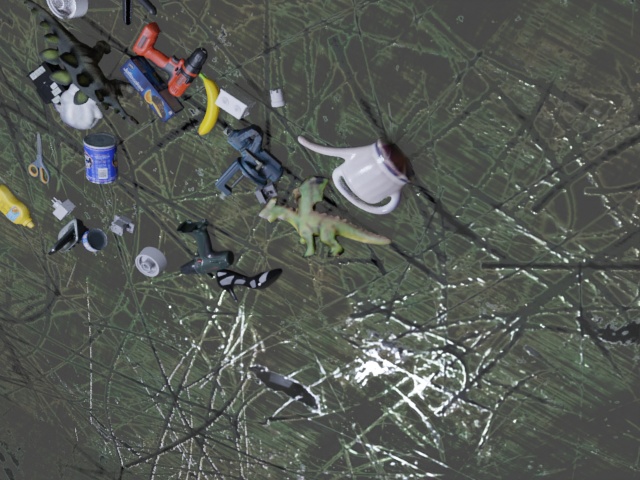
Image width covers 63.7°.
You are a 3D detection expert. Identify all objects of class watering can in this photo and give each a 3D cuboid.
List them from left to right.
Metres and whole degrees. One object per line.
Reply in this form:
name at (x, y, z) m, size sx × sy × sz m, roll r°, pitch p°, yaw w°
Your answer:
watering can at (0.117, -0.210, 1.444) m, size 0.221 × 0.106 × 0.344 m, roll -32°, pitch 115°, yaw 35°

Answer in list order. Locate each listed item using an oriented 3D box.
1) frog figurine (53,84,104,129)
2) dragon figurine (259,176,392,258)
frog figurine at (-0.745, -0.430, 1.630) m, size 0.158 × 0.125 × 0.136 m, roll -32°, pitch 140°, yaw 24°
dragon figurine at (0.005, -0.080, 1.583) m, size 0.409 × 0.124 × 0.239 m, roll -6°, pitch 110°, yaw 22°
